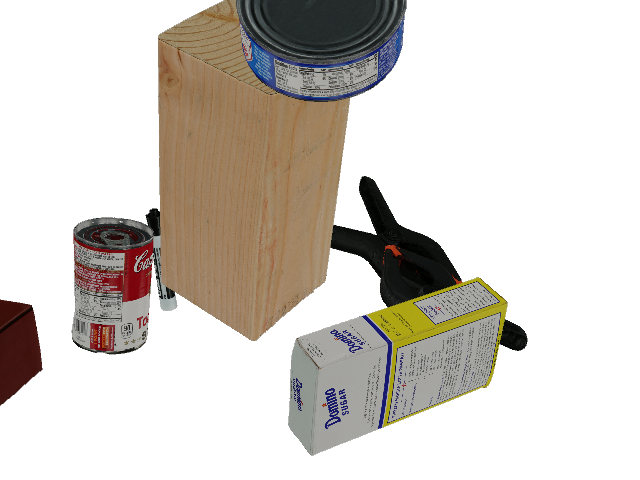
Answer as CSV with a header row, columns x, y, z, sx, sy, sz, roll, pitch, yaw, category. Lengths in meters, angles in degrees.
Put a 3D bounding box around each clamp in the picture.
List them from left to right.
x,y,z,sx,sy,sz,roll,pitch,yaw,category
0.069,0.007,1.243,0.164,0.036,0.210,-23,53,-40,clamp
0.122,0.065,1.053,0.120,0.039,0.171,-4,44,-25,clamp

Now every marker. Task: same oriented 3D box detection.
x,y,z,sx,sy,sz,roll,pitch,yaw,category
-0.176,0.021,1.184,0.020,0.121,0.020,-4,25,2,marker

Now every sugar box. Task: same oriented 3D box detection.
x,y,z,sx,sy,sz,roll,pitch,yaw,category
0.060,0.097,0.841,0.176,0.093,0.048,-14,38,-25,sugar box

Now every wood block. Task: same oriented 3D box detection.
x,y,z,sx,sy,sz,roll,pitch,yaw,category
-0.046,-0.047,0.709,0.091,0.206,0.090,30,47,24,wood block

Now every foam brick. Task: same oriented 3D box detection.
x,y,z,sx,sy,sz,roll,pitch,yaw,category
-0.233,0.079,0.714,0.053,0.051,0.078,8,28,23,foam brick

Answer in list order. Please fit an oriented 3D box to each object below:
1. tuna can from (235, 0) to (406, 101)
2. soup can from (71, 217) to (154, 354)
x,y,z,sx,sy,sz,roll,pitch,yaw,category
0.001,-0.113,0.547,0.086,0.086,0.034,0,-32,1,tuna can
-0.181,0.039,0.924,0.068,0.102,0.068,6,20,-2,soup can
